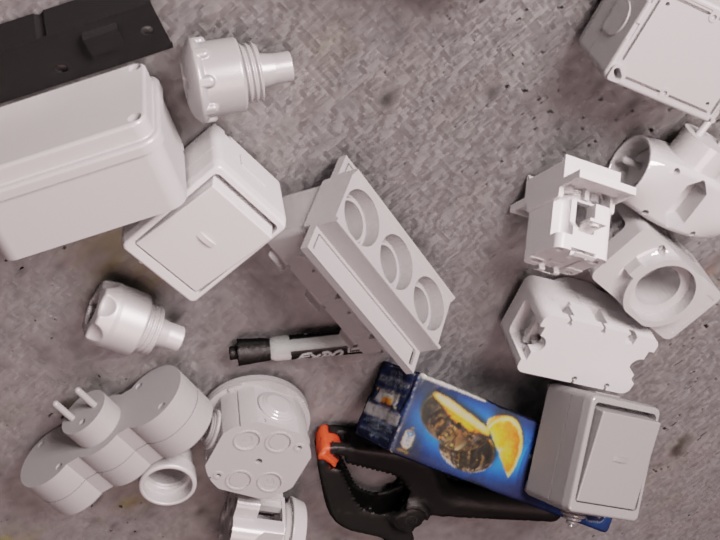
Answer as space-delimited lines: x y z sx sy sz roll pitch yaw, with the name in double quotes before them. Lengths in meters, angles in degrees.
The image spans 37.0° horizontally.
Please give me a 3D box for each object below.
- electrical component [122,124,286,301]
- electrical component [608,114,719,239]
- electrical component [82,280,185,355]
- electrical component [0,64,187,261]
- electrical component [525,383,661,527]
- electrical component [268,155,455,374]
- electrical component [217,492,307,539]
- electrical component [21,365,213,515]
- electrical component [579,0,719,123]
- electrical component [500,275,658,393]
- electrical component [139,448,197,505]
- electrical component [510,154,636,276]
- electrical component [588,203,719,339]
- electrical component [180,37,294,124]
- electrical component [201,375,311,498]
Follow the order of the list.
"electrical component" -0.100 -0.028 0.652 0.096 0.061 0.062 -38 122 16
"electrical component" 0.213 -0.067 0.693 0.077 0.043 0.079 21 119 -22
"electrical component" -0.145 0.035 0.698 0.062 0.043 0.043 23 117 -25
"electrical component" -0.161 -0.063 0.607 0.113 0.078 0.057 -17 128 2
"electrical component" 0.161 0.133 0.743 0.062 0.061 0.096 14 87 -25
"electrical component" 0.000 0.000 0.684 0.063 0.078 0.121 -12 132 35
"electrical component" -0.074 0.198 0.815 0.057 0.058 0.078 11 122 -14
"electrical component" -0.178 0.107 0.736 0.138 0.052 0.073 -31 124 12
"electrical component" 0.187 -0.134 0.631 0.096 0.061 0.061 17 119 -21
"electrical component" 0.150 0.042 0.749 0.089 0.055 0.050 13 121 -19
"electrical component" -0.138 0.138 0.769 0.040 0.046 0.040 -5 125 -7
"electrical component" 0.132 -0.032 0.682 0.042 0.063 0.081 16 162 -19
"electrical component" 0.195 0.000 0.728 0.089 0.055 0.050 36 112 -29
"electrical component" -0.069 -0.111 0.612 0.062 0.048 0.048 -11 126 -11
"electrical component" -0.074 0.118 0.764 0.080 0.051 0.080 -5 125 -7
